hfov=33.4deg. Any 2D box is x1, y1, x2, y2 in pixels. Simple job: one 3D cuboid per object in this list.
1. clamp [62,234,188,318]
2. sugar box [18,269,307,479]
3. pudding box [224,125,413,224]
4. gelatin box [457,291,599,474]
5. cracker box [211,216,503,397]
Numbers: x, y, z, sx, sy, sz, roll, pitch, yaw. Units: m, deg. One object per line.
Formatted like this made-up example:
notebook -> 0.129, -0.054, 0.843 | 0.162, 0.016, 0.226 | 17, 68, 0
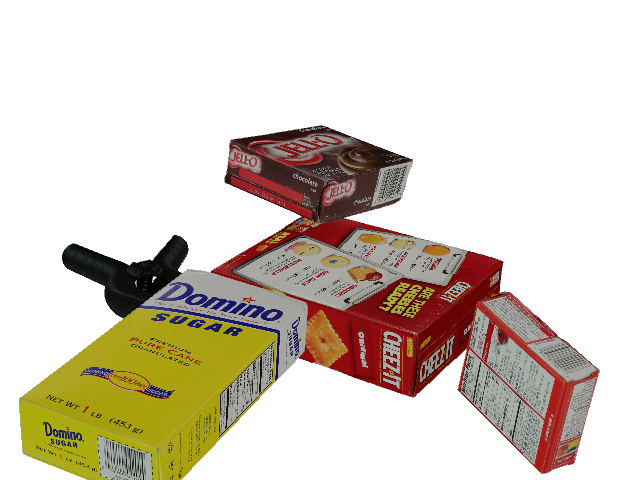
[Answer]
clamp -> -0.153, 0.034, 0.974 | 0.120, 0.039, 0.172 | -15, 30, -27
sugar box -> -0.086, 0.078, 0.638 | 0.093, 0.048, 0.176 | 15, 32, 20
pudding box -> -0.001, -0.051, 0.784 | 0.090, 0.039, 0.113 | 25, 23, 31
gelatin box -> 0.126, 0.086, 0.655 | 0.030, 0.073, 0.089 | -13, 36, -27
cracker box -> 0.033, 0.051, 0.971 | 0.214, 0.072, 0.163 | 16, 30, 31
